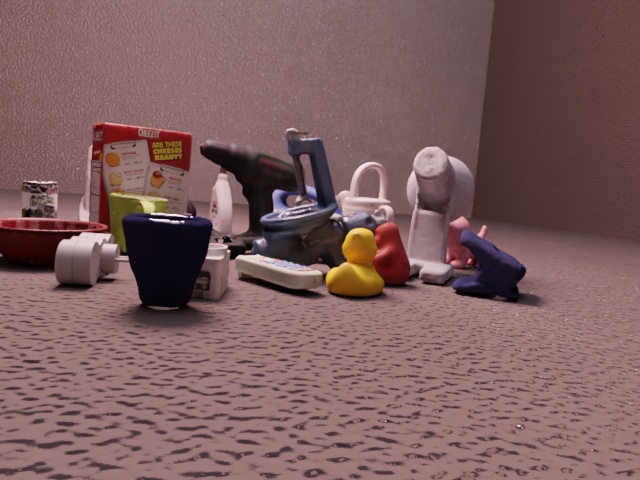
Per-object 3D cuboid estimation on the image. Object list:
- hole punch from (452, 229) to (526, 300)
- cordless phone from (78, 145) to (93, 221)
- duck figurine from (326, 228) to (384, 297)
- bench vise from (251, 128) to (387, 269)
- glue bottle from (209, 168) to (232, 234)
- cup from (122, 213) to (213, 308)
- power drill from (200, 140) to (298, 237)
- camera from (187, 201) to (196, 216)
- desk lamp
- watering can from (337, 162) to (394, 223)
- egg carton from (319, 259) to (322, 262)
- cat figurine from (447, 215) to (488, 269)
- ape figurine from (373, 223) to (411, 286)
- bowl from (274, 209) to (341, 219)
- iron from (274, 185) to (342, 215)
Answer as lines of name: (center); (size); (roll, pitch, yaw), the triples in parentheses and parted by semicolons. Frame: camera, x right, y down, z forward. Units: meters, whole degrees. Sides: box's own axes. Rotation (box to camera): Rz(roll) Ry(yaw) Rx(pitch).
hole punch: (0.251, 0.034, 0.842); (0.101, 0.091, 0.109); (6, 6, 17)
cordless phone: (-0.427, -0.105, 1.208); (0.148, 0.185, 0.094); (3, 6, -17)
duck figurine: (0.049, 0.027, 0.764); (0.077, 0.086, 0.105); (7, 6, 21)
bench vise: (0.000, -0.057, 0.892); (0.208, 0.220, 0.121); (1, 7, -36)
glue bottle: (-0.237, -0.100, 1.379); (0.037, 0.173, 0.077); (1, 7, -36)
cup: (-0.162, 0.020, 0.613); (0.092, 0.095, 0.117); (4, 6, -6)
power drill: (-0.140, -0.089, 1.167); (0.230, 0.208, 0.075); (1, 7, -35)
camera: (-0.352, -0.071, 1.354); (0.142, 0.101, 0.137); (9, 7, 39)
desk lamp: (0.191, -0.046, 0.971); (0.117, 0.213, 0.204); (7, 6, 19)
watering can: (0.094, -0.068, 1.213); (0.172, 0.194, 0.101); (9, 7, 35)
egg carton: (0.010, 0.004, 1.057); (0.150, 0.069, 0.107); (6, 6, 16)
cat figurine: (0.279, -0.005, 1.121); (0.128, 0.118, 0.067); (2, 6, -26)
ape figurine: (0.099, 0.019, 0.856); (0.075, 0.092, 0.078); (8, 7, 31)
bowl: (-0.033, -0.027, 1.310); (0.167, 0.075, 0.167); (5, 6, 0)
iron: (-0.035, -0.078, 1.480); (0.257, 0.141, 0.119); (6, 6, 15)
